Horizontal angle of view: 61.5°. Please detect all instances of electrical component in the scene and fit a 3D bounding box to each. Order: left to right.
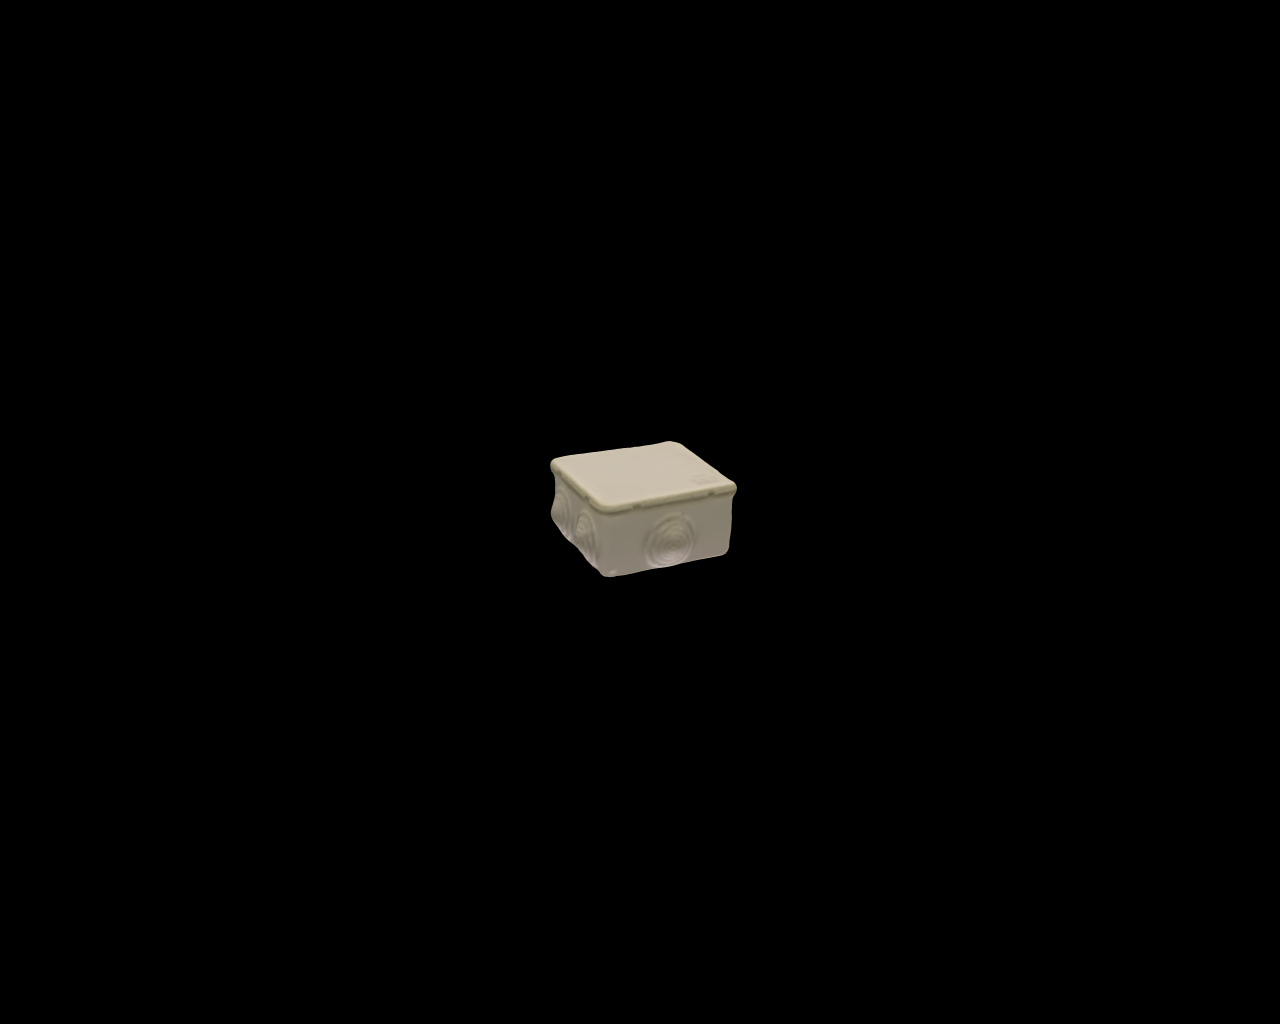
[{"bbox_3d":[0.001,-0.003,0.650,0.100,0.048,0.100,-10,24,-22],"label":"electrical component"}]
